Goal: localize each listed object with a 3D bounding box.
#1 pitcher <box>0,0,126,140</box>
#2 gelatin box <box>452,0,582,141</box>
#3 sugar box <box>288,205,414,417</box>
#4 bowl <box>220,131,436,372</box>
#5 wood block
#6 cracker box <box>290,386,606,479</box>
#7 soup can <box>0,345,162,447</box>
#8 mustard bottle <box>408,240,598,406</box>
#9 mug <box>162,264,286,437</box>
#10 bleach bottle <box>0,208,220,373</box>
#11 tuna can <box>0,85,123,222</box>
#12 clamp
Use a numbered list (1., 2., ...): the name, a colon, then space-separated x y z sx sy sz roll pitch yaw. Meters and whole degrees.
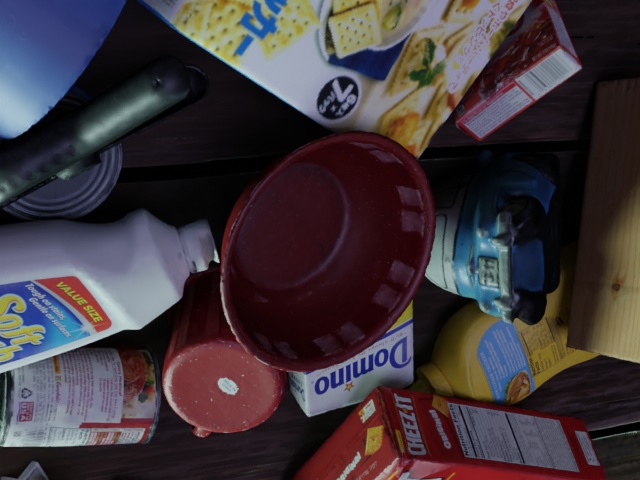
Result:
1. pitcher: -0.227 -0.158 0.530 0.242 0.145 0.149 34 68 -30
2. gelatin box: 0.125 -0.120 0.721 0.089 0.073 0.030 -36 130 28
3. sugar box: 0.021 0.040 0.787 0.093 0.048 0.176 -14 118 -17
4. bowl: -0.005 0.001 0.685 0.161 0.055 0.162 -15 120 -29
5. wood block: 0.257 -0.013 0.802 0.090 0.091 0.206 7 90 -27
6. cracker box: 0.097 0.203 0.858 0.213 0.072 0.164 13 131 -30
7. soup can: -0.166 0.104 0.720 0.102 0.069 0.068 4 113 -26
8. mustard bottle: 0.152 0.084 0.862 0.191 0.058 0.096 -29 121 -10
9. mug: -0.068 0.086 0.733 0.093 0.081 0.117 19 119 -12
10. bleach bottle: -0.187 0.029 0.650 0.250 0.068 0.102 -16 127 -7
11. tuna can: -0.168 -0.055 0.659 0.086 0.034 0.086 -10 118 -20
12. clamp: -0.136 -0.058 0.608 0.171 0.120 0.039 -25 91 12
